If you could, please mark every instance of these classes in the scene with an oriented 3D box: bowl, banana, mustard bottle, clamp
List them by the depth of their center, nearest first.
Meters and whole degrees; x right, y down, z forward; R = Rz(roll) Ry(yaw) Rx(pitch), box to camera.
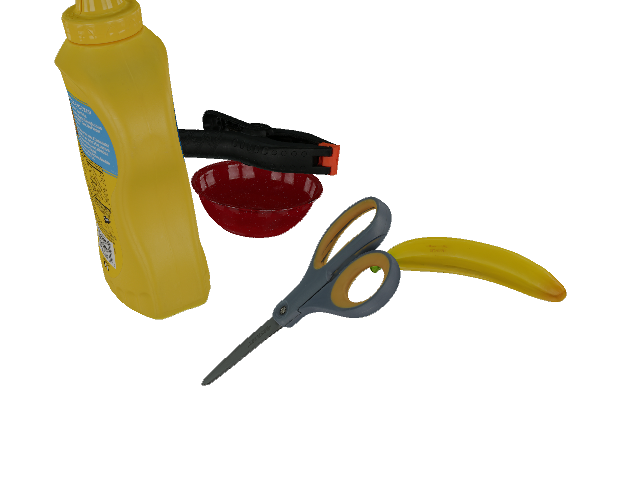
[{"bbox_3d":[-0.108,-0.057,0.594,0.058,0.191,0.096,-19,33,-19],"label":"mustard bottle"},{"bbox_3d":[-0.069,-0.087,0.976,0.172,0.039,0.120,13,27,28],"label":"clamp"},{"bbox_3d":[0.153,0.028,1.097,0.198,0.037,0.069,7,43,12],"label":"banana"},{"bbox_3d":[-0.080,-0.047,1.315,0.162,0.055,0.162,4,25,-2],"label":"bowl"}]

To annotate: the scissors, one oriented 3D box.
[{"bbox_3d":[-0.012,0.057,0.762,0.016,0.202,0.096,29,16,-37],"label":"scissors"}]
